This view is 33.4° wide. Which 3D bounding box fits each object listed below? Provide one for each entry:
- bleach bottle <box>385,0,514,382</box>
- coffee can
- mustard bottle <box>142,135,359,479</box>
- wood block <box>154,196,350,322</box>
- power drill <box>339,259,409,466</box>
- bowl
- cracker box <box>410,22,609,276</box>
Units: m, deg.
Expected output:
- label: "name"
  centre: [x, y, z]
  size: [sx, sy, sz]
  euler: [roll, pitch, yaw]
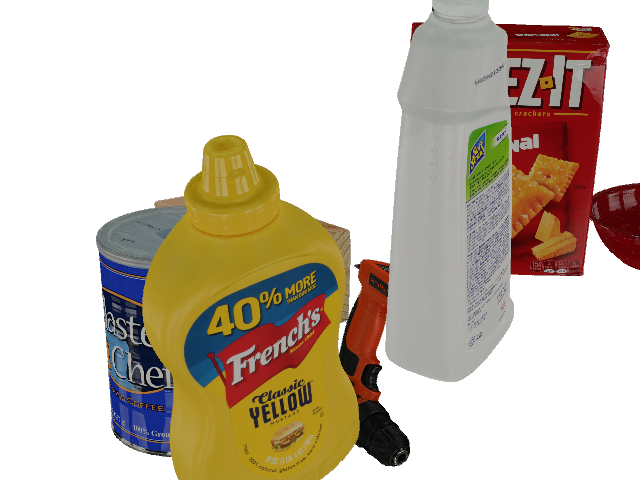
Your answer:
- label: "bleach bottle"
  centre: [0.083, -0.039, 0.650]
  size: [0.068, 0.251, 0.102]
  euler: [17, 37, 26]
- label: "coffee can"
  centre: [-0.095, 0.059, 0.721]
  size: [0.103, 0.140, 0.103]
  euler: [0, 21, 0]
- label: "mustard bottle"
  centre: [-0.033, 0.038, 0.498]
  size: [0.096, 0.192, 0.058]
  euler: [-21, 38, -21]
- label: "wood block"
  centre: [-0.070, 0.017, 1.030]
  size: [0.090, 0.090, 0.206]
  euler: [-12, 20, -36]
- label: "power drill"
  centre: [0.062, 0.129, 1.165]
  size: [0.057, 0.188, 0.185]
  euler: [13, 16, -40]
- label: "bowl"
  centre: [0.355, -0.009, 1.104]
  size: [0.162, 0.055, 0.162]
  euler: [-3, 23, 1]
- label: "cracker box"
  centre: [0.156, -0.076, 0.931]
  size: [0.164, 0.214, 0.072]
  euler: [2, 24, 5]
